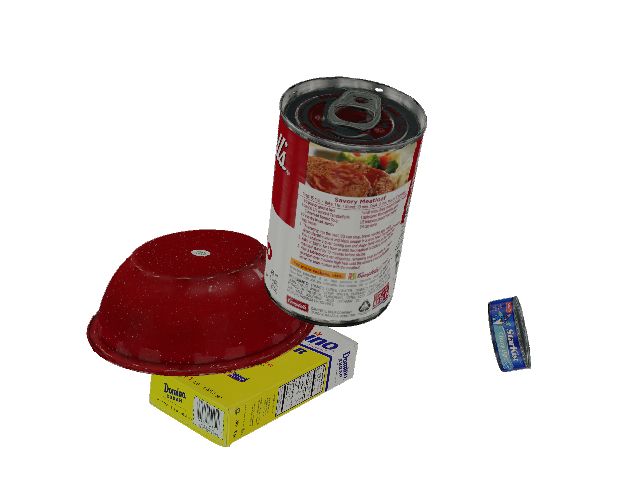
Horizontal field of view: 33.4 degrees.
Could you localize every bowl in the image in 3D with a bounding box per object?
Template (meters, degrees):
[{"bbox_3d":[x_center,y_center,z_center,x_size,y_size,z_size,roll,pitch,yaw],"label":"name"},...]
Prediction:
[{"bbox_3d":[-0.084,0.033,0.745,0.162,0.055,0.162,-2,21,0],"label":"bowl"}]

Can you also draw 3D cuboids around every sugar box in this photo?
[{"bbox_3d":[-0.056,0.116,0.948,0.093,0.048,0.175,24,31,32],"label":"sugar box"}]

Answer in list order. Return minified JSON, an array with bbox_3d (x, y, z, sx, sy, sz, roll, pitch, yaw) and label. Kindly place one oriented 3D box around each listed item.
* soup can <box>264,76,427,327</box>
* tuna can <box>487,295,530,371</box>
[{"bbox_3d":[0.010,-0.018,0.512,0.068,0.102,0.068,5,34,-4],"label":"soup can"},{"bbox_3d":[0.220,0.109,1.244,0.034,0.086,0.086,-12,-3,15],"label":"tuna can"}]
